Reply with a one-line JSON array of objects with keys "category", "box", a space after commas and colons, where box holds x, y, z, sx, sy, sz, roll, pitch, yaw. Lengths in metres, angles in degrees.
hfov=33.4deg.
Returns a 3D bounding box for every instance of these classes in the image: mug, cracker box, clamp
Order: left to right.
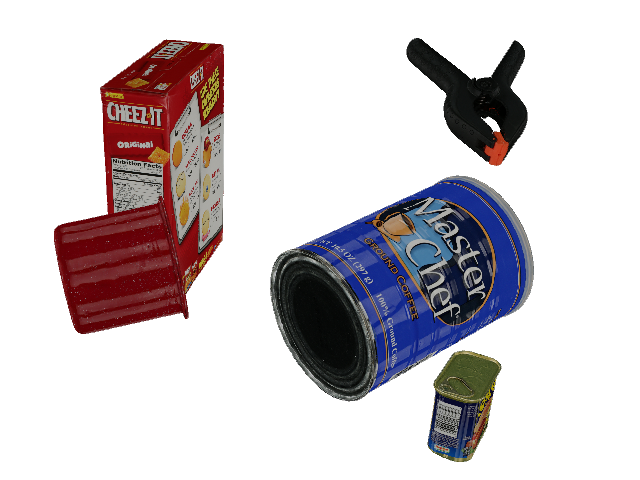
[{"category": "mug", "box": [-0.148, 0.018, 0.788, 0.081, 0.093, 0.117, -12, 18, -10]}, {"category": "cracker box", "box": [-0.146, -0.065, 1.012, 0.072, 0.214, 0.164, 7, 26, 10]}, {"category": "clamp", "box": [0.143, -0.141, 1.025, 0.120, 0.039, 0.171, 2, 44, 2]}]

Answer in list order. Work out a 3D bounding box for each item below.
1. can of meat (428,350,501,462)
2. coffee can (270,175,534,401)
[{"category": "can of meat", "box": [0.158, 0.184, 1.186, 0.057, 0.084, 0.102, 15, 26, 19]}, {"category": "coffee can", "box": [0.053, 0.028, 0.693, 0.140, 0.103, 0.103, -25, 13, -31]}]
